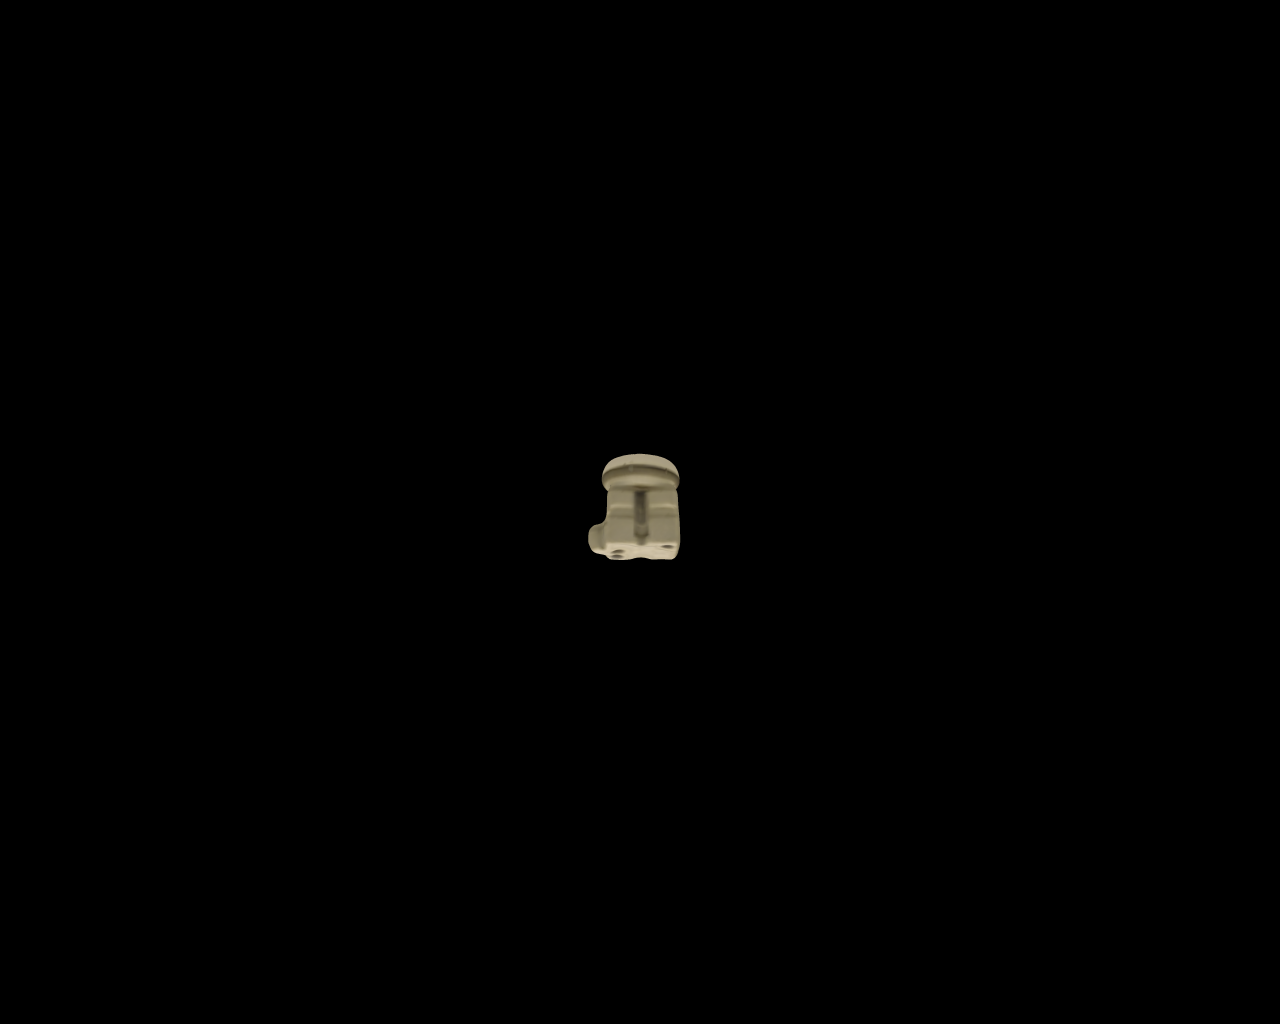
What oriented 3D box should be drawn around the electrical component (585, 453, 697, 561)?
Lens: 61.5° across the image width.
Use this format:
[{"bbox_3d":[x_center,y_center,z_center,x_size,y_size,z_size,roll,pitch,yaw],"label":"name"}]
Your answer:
[{"bbox_3d":[0.001,-0.003,0.650,0.066,0.055,0.048,1,-19,-2],"label":"electrical component"}]
